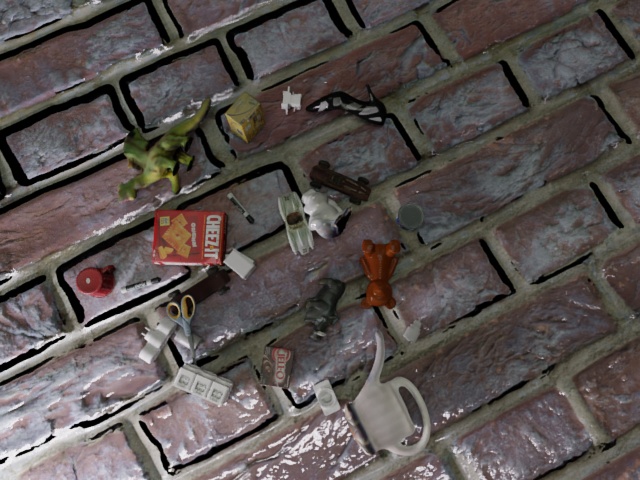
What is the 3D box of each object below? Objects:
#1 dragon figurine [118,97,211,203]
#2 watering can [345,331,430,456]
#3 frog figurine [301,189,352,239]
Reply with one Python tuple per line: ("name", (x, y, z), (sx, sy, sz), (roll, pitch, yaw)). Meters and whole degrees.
("dragon figurine", (-0.515, -0.292, 1.623), (0.243, 0.121, 0.414), (18, 78, 11))
("watering can", (0.170, 0.458, 1.470), (0.225, 0.103, 0.350), (-26, 81, -5))
("frog figurine", (0.005, -0.080, 1.580), (0.160, 0.119, 0.140), (24, 52, 20))
